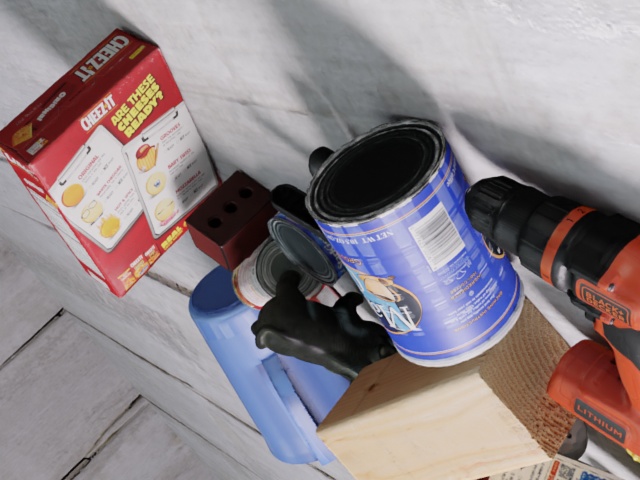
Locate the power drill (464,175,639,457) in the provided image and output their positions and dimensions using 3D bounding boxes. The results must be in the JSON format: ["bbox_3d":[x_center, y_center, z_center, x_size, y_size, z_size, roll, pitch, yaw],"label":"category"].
[{"bbox_3d":[0.176,0.052,0.678,0.185,0.057,0.187,34,160,36],"label":"power drill"}]

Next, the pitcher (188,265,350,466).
[{"bbox_3d":[-0.049,0.143,1.240,0.149,0.144,0.242,-1,132,38],"label":"pitcher"}]

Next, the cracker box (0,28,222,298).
[{"bbox_3d":[-0.196,-0.071,1.036,0.072,0.164,0.213,30,157,33],"label":"cracker box"}]

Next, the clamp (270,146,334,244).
[{"bbox_3d":[0.030,0.001,0.857,0.171,0.039,0.120,50,162,-12],"label":"clamp"}]

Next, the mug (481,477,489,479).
[{"bbox_3d":[0.160,0.218,0.990,0.081,0.117,0.093,48,-166,-26],"label":"mug"}]

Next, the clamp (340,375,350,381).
[{"bbox_3d":[0.096,0.176,1.120,0.210,0.036,0.164,20,162,46],"label":"clamp"}]

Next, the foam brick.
[{"bbox_3d":[-0.084,-0.018,1.048,0.053,0.078,0.051,34,158,25],"label":"foam brick"}]

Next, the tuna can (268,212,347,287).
[{"bbox_3d":[-0.007,0.001,0.994,0.086,0.033,0.086,39,161,16],"label":"tuna can"}]

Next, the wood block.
[{"bbox_3d":[0.102,0.133,0.851,0.090,0.090,0.207,49,141,-8],"label":"wood block"}]

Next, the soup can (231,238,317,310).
[{"bbox_3d":[-0.047,0.035,1.099,0.068,0.068,0.102,47,161,-7],"label":"soup can"}]

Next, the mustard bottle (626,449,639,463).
[{"bbox_3d":[0.287,0.176,0.703,0.192,0.058,0.096,28,142,44],"label":"mustard bottle"}]

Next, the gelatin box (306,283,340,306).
[{"bbox_3d":[0.005,0.080,1.144,0.073,0.030,0.089,47,162,-12],"label":"gelatin box"}]

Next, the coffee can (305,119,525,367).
[{"bbox_3d":[0.067,0.003,0.732,0.103,0.102,0.140,20,149,52],"label":"coffee can"}]
